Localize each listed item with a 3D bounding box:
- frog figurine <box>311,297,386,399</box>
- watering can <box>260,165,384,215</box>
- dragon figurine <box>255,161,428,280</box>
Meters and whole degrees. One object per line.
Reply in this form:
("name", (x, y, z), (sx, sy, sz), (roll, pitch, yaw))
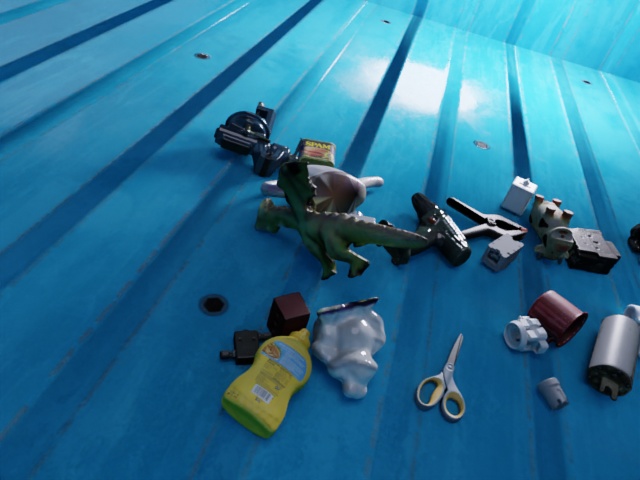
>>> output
("frog figurine", (0.055, 0.191, 0.901), (0.138, 0.121, 0.161), (-4, 78, -34))
("watering can", (0.038, -0.125, 1.219), (0.348, 0.103, 0.226), (-5, 15, -22))
("dragon figurine", (0.003, -0.051, 1.004), (0.240, 0.407, 0.124), (50, 55, -18))
